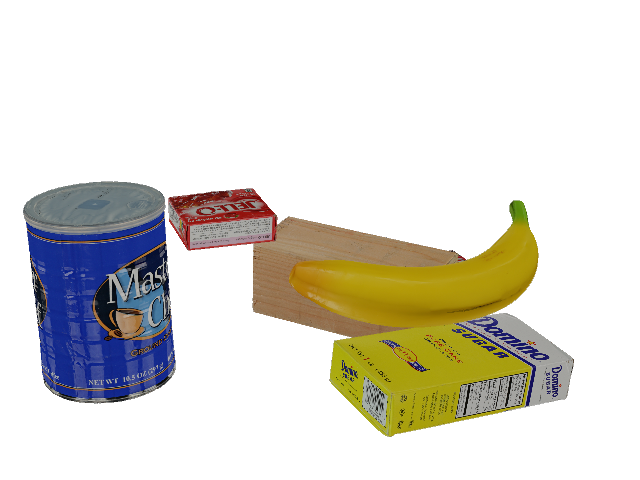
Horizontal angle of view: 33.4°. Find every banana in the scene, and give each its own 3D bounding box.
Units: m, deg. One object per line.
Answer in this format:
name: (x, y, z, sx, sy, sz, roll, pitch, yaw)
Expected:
banana: (0.074, 0.024, 0.675, 0.197, 0.037, 0.070, -14, 48, -34)

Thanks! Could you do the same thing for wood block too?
wood block: (0.036, 0.047, 1.174, 0.206, 0.091, 0.090, 13, 26, 23)

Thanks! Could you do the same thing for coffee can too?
coffee can: (-0.165, 0.037, 0.808, 0.103, 0.140, 0.103, -1, 21, 0)

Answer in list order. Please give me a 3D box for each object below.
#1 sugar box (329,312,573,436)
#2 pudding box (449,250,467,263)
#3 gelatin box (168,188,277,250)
sugar box: (0.106, 0.104, 0.864, 0.175, 0.048, 0.093, -9, 27, -27)
pudding box: (0.165, 0.055, 1.536, 0.113, 0.039, 0.090, -15, 24, -18)
gelatin box: (-0.094, -0.022, 1.015, 0.089, 0.030, 0.073, -7, 25, -19)
